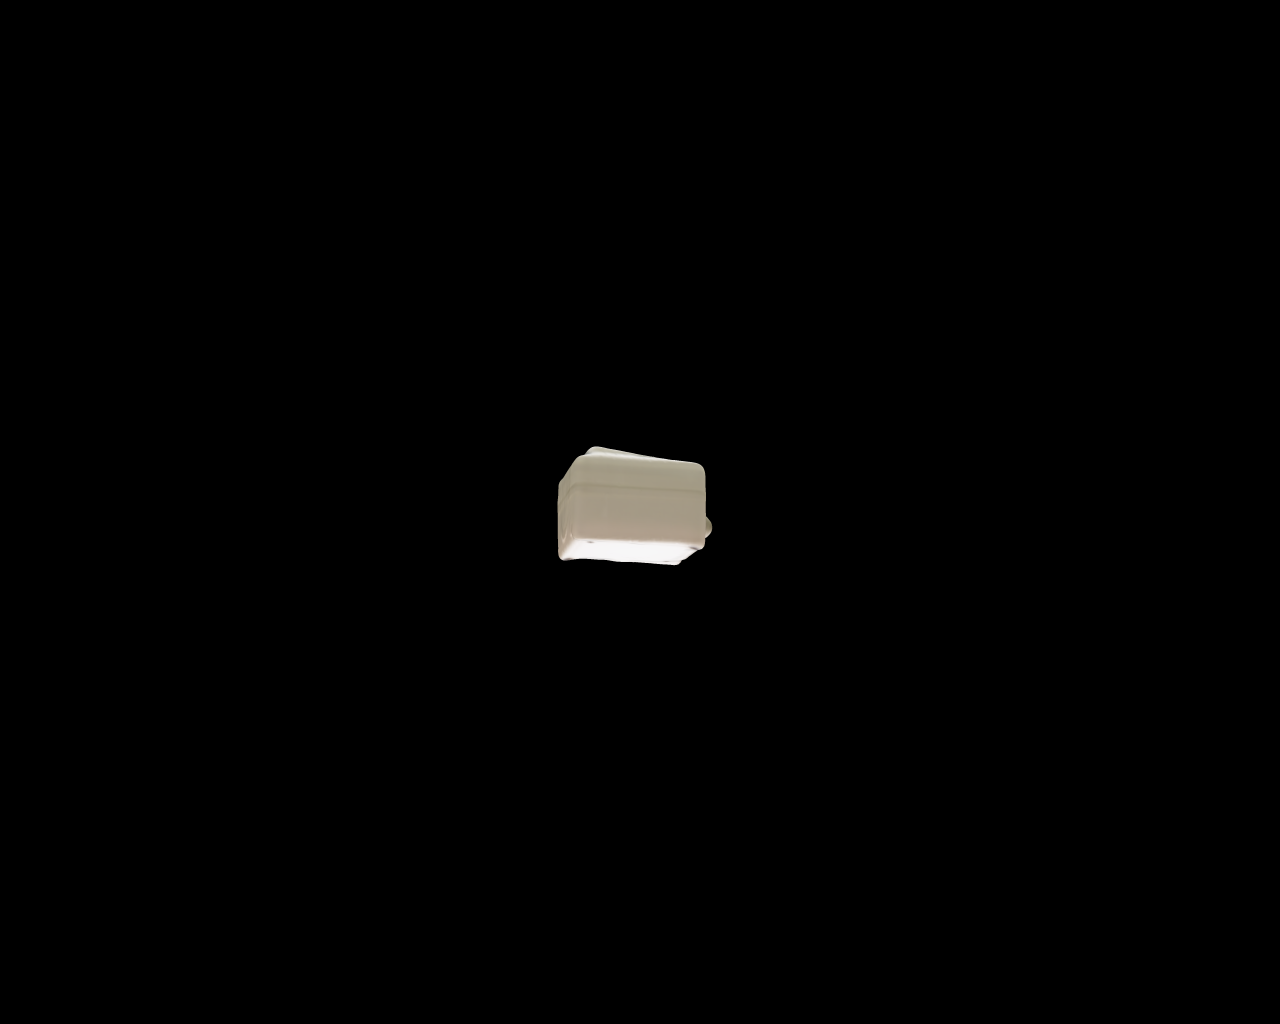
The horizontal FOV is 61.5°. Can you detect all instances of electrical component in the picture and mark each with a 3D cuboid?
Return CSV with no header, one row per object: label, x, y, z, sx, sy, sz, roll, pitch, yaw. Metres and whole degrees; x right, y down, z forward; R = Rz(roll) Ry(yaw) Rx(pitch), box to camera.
electrical component,0.001,-0.003,0.650,0.096,0.061,0.061,4,-15,-14
